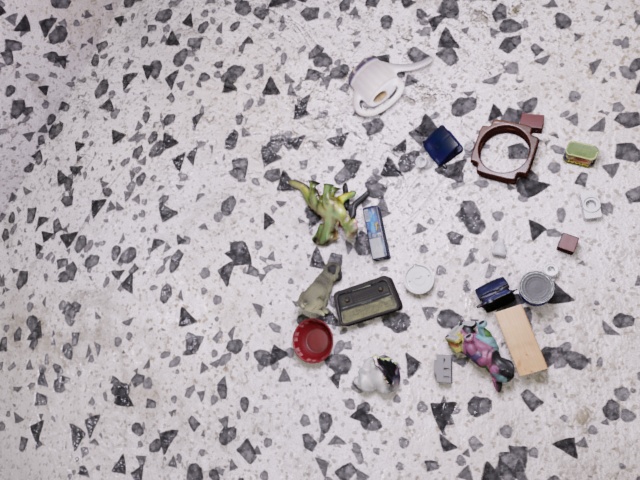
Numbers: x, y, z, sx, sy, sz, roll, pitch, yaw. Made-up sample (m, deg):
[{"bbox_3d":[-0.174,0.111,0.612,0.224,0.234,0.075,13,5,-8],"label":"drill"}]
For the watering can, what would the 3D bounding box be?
[{"bbox_3d":[0.253,-0.638,2.014,0.346,0.103,0.227,-42,67,8],"label":"watering can"}]

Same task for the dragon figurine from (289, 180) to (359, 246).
[{"bbox_3d":[0.006,-0.100,1.978,0.412,0.122,0.242,13,94,46],"label":"dragon figurine"}]

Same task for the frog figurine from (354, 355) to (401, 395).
[{"bbox_3d":[0.199,0.478,1.791,0.138,0.124,0.156,47,133,14],"label":"frog figurine"}]
